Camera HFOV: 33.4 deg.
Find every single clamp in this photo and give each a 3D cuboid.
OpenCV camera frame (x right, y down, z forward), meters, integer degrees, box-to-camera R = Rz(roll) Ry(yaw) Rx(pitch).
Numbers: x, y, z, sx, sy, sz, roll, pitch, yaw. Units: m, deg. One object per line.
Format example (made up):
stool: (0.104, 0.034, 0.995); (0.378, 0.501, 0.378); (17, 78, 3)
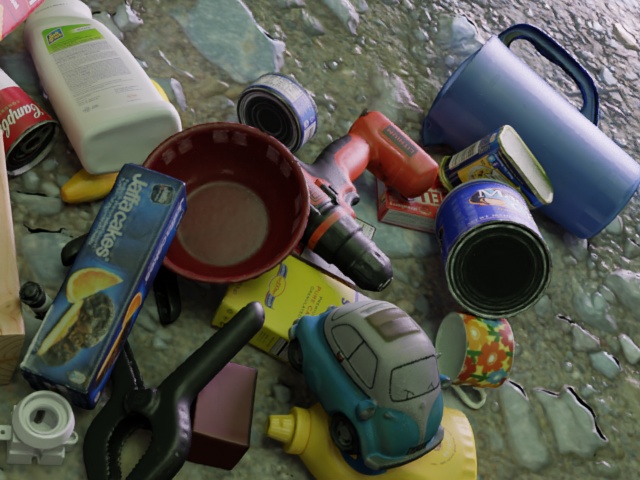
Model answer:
clamp: (-0.157, -0.001, 1.010); (0.120, 0.039, 0.171); (43, 46, -13)
clamp: (-0.150, 0.134, 0.888); (0.165, 0.036, 0.210); (6, 60, 28)

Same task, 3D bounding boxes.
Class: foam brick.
foam brick: (-0.089, 0.150, 0.920); (0.051, 0.053, 0.078); (16, 50, -15)

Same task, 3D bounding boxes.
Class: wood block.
wood block: (-0.307, 0.012, 0.893); (0.090, 0.090, 0.206); (0, 57, -26)

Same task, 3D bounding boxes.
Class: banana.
banana: (-0.193, -0.099, 1.069); (0.069, 0.037, 0.197); (13, 48, 4)

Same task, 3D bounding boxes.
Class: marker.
marker: (-0.227, 0.055, 0.881); (0.020, 0.121, 0.020); (1, 74, -3)

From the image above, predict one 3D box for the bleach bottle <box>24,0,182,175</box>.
bleach bottle: (-0.228, -0.172, 1.062); (0.102, 0.068, 0.251); (-17, 50, -19)

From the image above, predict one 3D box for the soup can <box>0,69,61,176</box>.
soup can: (-0.304, -0.119, 1.006); (0.102, 0.069, 0.068); (43, 49, 10)

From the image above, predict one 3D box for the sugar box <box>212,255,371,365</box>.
sugar box: (-0.007, 0.078, 1.017); (0.176, 0.048, 0.093); (27, 49, -4)

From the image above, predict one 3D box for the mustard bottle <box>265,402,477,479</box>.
mustard bottle: (0.043, 0.183, 0.954); (0.191, 0.058, 0.096); (13, 50, -16)

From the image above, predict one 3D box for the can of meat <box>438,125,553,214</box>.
can of meat: (0.194, -0.065, 1.169); (0.102, 0.084, 0.057); (50, 35, -15)

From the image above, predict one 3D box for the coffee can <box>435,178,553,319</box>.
coffee can: (0.172, 0.006, 1.080); (0.102, 0.103, 0.140); (25, 19, -7)

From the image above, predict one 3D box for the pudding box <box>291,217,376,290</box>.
pudding box: (-0.007, 0.001, 1.078); (0.113, 0.039, 0.090); (29, 46, -6)

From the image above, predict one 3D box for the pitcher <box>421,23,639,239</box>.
pitcher: (0.252, -0.122, 1.228); (0.243, 0.149, 0.144); (38, 43, 1)

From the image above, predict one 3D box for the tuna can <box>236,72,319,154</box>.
tuna can: (-0.046, -0.132, 1.127); (0.086, 0.086, 0.033); (39, 51, 6)

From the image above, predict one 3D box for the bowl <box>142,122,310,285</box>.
bowl: (-0.090, -0.026, 0.986); (0.162, 0.055, 0.162); (1, 67, -3)

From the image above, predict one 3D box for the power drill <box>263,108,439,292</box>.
power drill: (0.039, -0.046, 1.074); (0.184, 0.057, 0.187); (44, 44, 12)

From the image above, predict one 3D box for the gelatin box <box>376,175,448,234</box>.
gelatin box: (0.107, -0.048, 1.174); (0.089, 0.030, 0.073); (12, 52, -17)

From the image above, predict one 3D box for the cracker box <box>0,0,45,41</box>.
cracker box: (-0.379, -0.196, 0.979); (0.164, 0.072, 0.213); (6, 43, 25)
